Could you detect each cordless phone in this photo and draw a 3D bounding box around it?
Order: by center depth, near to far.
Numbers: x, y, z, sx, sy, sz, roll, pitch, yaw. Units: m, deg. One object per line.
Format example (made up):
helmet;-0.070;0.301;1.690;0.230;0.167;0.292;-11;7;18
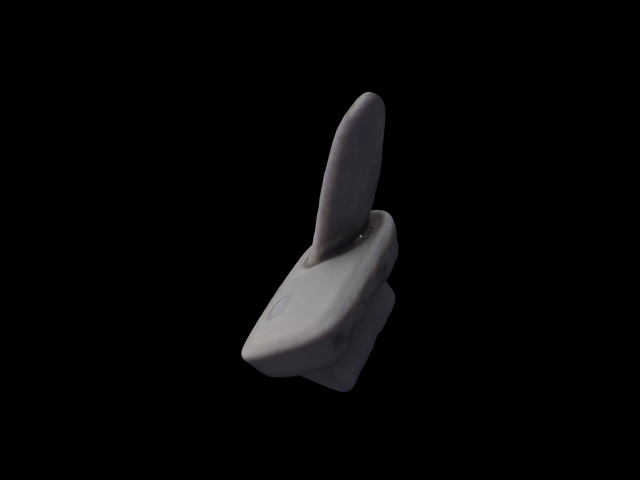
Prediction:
cordless phone;0.004;0.001;0.400;0.094;0.185;0.148;14;43;15
